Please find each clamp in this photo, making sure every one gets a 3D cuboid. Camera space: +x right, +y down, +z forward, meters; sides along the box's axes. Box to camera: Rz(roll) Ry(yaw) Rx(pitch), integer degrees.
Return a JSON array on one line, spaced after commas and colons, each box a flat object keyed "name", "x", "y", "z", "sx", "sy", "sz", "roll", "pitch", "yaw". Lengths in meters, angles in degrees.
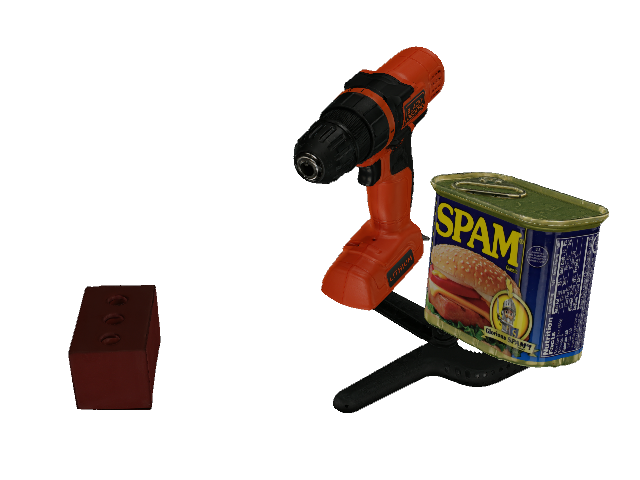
[{"name": "clamp", "x": 0.110, "y": 0.105, "z": 1.020, "sx": 0.210, "sy": 0.164, "sz": 0.036, "roll": 6, "pitch": -43, "yaw": 8}]

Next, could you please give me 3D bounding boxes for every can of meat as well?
[{"name": "can of meat", "x": 0.103, "y": 0.014, "z": 0.589, "sx": 0.057, "sy": 0.084, "sz": 0.102, "roll": -7, "pitch": 20, "yaw": -32}]

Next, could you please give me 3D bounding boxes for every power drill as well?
[{"name": "power drill", "x": 0.038, "y": -0.040, "z": 0.837, "sx": 0.057, "sy": 0.188, "sz": 0.184, "roll": 22, "pitch": 41, "yaw": 25}]

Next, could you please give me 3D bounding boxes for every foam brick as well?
[{"name": "foam brick", "x": -0.142, "y": 0.074, "z": 0.745, "sx": 0.053, "sy": 0.051, "sz": 0.078, "roll": -1, "pitch": 33, "yaw": -3}]
